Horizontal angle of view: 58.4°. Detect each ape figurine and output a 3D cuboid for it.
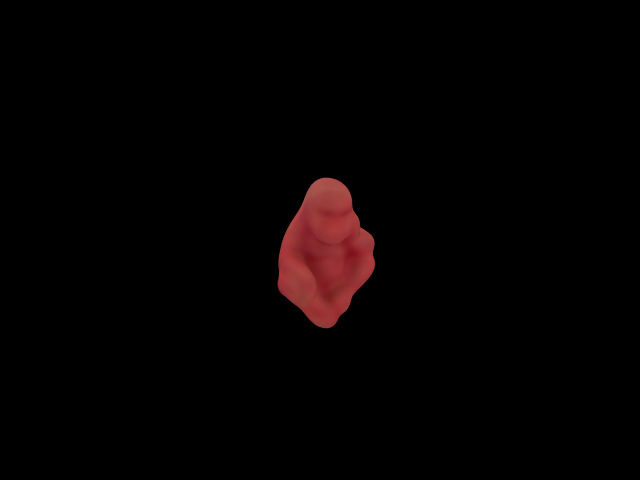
[{"bbox_3d":[0.004,0.001,0.400,0.078,0.092,0.076,-12,33,-19],"label":"ape figurine"}]
